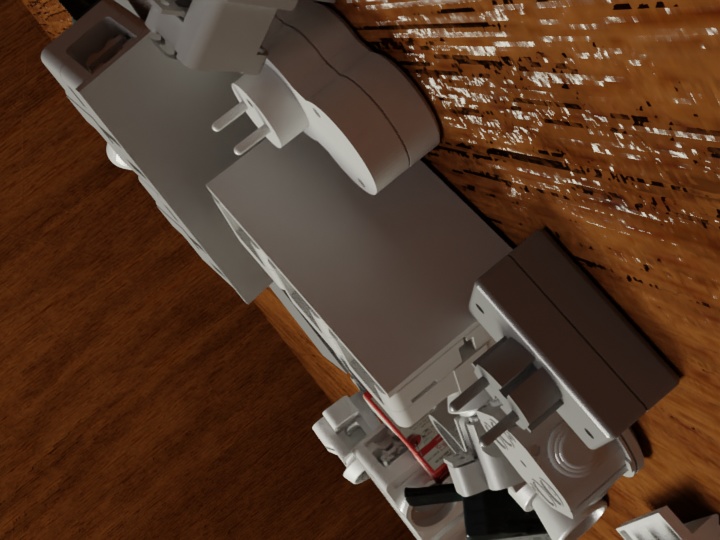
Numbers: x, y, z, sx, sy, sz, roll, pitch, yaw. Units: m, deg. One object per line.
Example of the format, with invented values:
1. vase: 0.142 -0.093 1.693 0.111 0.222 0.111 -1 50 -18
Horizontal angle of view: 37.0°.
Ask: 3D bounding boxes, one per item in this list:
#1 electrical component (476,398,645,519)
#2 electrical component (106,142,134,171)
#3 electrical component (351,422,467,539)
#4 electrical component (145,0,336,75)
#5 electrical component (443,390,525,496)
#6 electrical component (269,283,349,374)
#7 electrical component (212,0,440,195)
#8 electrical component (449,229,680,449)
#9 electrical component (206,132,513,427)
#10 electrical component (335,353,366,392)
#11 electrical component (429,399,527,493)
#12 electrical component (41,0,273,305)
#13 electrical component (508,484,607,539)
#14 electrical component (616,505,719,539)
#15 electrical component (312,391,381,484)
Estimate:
1. electrical component: 0.103 0.084 0.555 0.080 0.051 0.080 50 172 10
2. electrical component: -0.145 -0.113 0.754 0.095 0.054 0.059 118 158 -50
3. electrical component: 0.084 0.184 0.903 0.060 0.105 0.186 42 168 48
4. electrical component: -0.055 -0.117 0.447 0.081 0.063 0.042 -6 -135 -47
5. electrical component: 0.084 0.089 0.623 0.058 0.078 0.057 166 85 -81
6. electrical component: -0.056 0.000 1.018 0.186 0.060 0.105 53 172 -13
7. electrical component: -0.034 -0.081 0.497 0.138 0.074 0.052 47 171 30
8. electrical component: 0.073 0.041 0.448 0.083 0.076 0.047 50 172 13
9. electrical component: 0.007 -0.008 0.540 0.150 0.089 0.061 47 171 27
10. electrical component: 0.021 0.072 0.909 0.089 0.062 0.150 46 170 34
11. electrical component: 0.084 0.098 0.705 0.050 0.056 0.089 57 170 -33
12. electrical component: -0.081 -0.081 0.608 0.060 0.105 0.186 38 167 40
13. electrical component: 0.131 0.151 0.720 0.055 0.045 0.045 47 171 27
14. electrical component: 0.162 0.168 0.558 0.078 0.063 0.121 49 172 15
15. electrical component: -0.001 0.145 0.922 0.057 0.058 0.078 51 172 19
